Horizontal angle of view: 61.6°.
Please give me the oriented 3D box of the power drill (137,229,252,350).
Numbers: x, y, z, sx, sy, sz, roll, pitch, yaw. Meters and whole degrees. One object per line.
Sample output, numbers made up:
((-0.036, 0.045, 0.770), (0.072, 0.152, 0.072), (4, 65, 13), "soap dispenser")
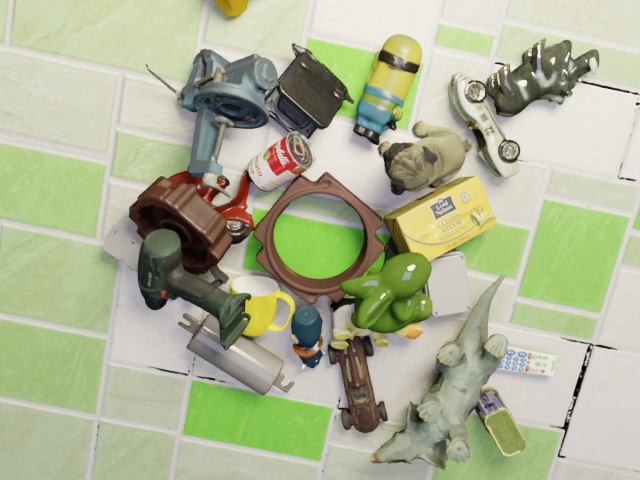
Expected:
((-0.215, 0.092, 0.897), (0.207, 0.086, 0.231), (35, 143, 16), "power drill")

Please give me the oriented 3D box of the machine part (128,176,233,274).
((-0.228, -0.021, 0.884), (0.180, 0.056, 0.179), (21, 141, 17), "machine part")

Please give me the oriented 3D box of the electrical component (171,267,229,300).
((-0.235, 0.073, 0.987), (0.119, 0.048, 0.074), (-27, 98, 3), "electrical component")

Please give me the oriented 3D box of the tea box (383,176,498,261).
((0.209, -0.034, 0.936), (0.170, 0.068, 0.098), (-29, 100, -11), "tea box")

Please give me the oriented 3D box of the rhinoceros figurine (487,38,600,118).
((0.378, -0.275, 0.905), (0.190, 0.073, 0.112), (-27, 90, -3), "rhinoceros figurine")

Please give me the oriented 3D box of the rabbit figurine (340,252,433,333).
((0.112, 0.075, 0.879), (0.159, 0.170, 0.121), (-16, 63, -22), "rabbit figurine")

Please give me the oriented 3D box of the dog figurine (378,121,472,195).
((0.184, -0.132, 0.879), (0.172, 0.190, 0.121), (-30, 99, 3), "dog figurine")

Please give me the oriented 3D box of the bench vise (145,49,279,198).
((-0.171, -0.196, 0.860), (0.224, 0.128, 0.240), (1, 75, 29), "bench vise")

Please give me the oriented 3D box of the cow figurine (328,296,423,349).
((0.100, 0.143, 0.985), (0.167, 0.098, 0.068), (-2, 144, -2), "cow figurine")

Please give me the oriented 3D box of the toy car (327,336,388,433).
((0.071, 0.272, 1.019), (0.089, 0.053, 0.202), (-11, 101, 5), "toy car")

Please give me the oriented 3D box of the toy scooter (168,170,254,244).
((-0.179, -0.083, 0.942), (0.184, 0.075, 0.135), (28, 69, 10), "toy scooter")

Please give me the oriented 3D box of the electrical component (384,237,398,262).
((0.151, 0.019, 0.989), (0.063, 0.021, 0.094), (15, 100, -2), "electrical component")

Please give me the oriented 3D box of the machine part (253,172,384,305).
((-0.002, -0.003, 0.954), (0.201, 0.087, 0.201), (40, 98, -5), "machine part")

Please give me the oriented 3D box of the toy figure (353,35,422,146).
((0.116, -0.254, 0.908), (0.082, 0.089, 0.180), (24, 97, -12), "toy figure")

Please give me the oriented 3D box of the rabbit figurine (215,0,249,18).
((-0.165, -0.470, 0.855), (0.122, 0.162, 0.173), (-32, 81, 17), "rabbit figurine")

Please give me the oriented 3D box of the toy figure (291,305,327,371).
((-0.020, 0.180, 0.982), (0.064, 0.058, 0.154), (-8, 137, -6), "toy figure")

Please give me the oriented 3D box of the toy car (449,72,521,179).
((0.281, -0.196, 0.925), (0.056, 0.073, 0.201), (-33, 98, 5), "toy car")

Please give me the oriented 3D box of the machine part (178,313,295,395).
((-0.156, 0.212, 0.996), (0.243, 0.079, 0.079), (34, 98, -7), "machine part")

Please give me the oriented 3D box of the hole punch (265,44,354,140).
((-0.027, -0.241, 0.915), (0.142, 0.092, 0.116), (38, 61, -15), "hole punch")

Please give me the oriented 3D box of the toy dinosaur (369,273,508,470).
((0.246, 0.258, 0.973), (0.131, 0.192, 0.404), (30, 84, 9), "toy dinosaur")
